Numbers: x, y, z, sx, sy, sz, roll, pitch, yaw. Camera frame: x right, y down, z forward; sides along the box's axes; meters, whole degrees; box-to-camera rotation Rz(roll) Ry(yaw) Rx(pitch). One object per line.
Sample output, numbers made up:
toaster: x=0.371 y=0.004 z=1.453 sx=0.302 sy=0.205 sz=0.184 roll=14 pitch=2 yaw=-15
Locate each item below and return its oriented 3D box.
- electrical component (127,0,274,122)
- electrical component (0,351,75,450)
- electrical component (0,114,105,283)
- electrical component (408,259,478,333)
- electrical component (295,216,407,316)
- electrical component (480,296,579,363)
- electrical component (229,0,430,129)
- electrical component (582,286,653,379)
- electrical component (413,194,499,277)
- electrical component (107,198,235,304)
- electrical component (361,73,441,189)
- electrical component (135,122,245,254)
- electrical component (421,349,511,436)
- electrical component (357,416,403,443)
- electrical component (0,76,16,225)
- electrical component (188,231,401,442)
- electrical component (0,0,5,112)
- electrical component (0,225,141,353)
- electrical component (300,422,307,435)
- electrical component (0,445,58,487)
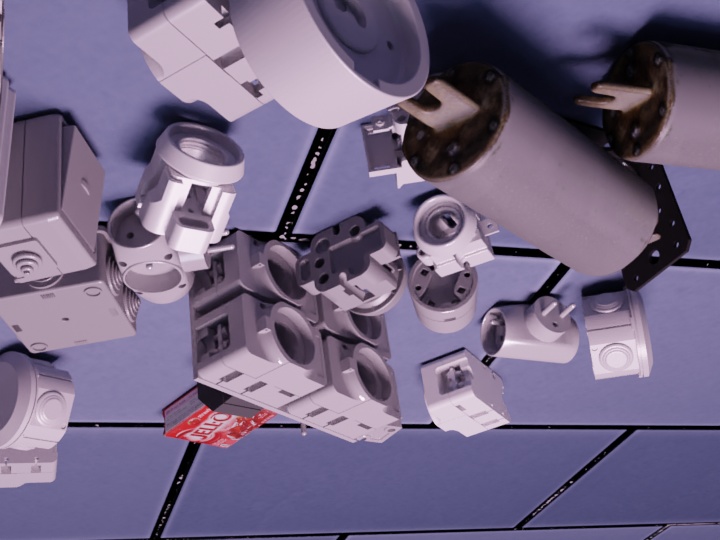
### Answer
electrical component: x=-0.083 y=-0.128 z=0.591 sx=0.056 sy=0.050 sz=0.089 roll=-24 pitch=145 yaw=22
electrical component: x=-0.281 y=0.111 z=0.898 sx=0.080 sy=0.080 sz=0.051 roll=-30 pitch=148 yaw=30
electrical component: x=-0.195 y=-0.039 z=0.662 sx=0.061 sy=0.096 sz=0.061 roll=-12 pitch=148 yaw=5
electrical component: x=0.068 y=0.019 z=0.863 sx=0.055 sy=0.055 sz=0.047 roll=-10 pitch=152 yaw=2
electrical component: x=0.000 y=0.000 z=0.812 sx=0.078 sy=0.058 sz=0.057 roll=-25 pitch=142 yaw=22
electrical component: x=0.158 y=0.049 z=0.942 sx=0.077 sy=0.043 sz=0.079 roll=7 pitch=145 yaw=-24
electrical component: x=-0.020 y=-0.126 z=0.563 sx=0.060 sy=0.108 sz=0.108 roll=-25 pitch=145 yaw=35
electrical component: x=0.224 y=0.056 z=0.937 sx=0.051 sy=0.080 sz=0.080 roll=-10 pitch=149 yaw=11
electrical component: x=0.068 y=-0.027 z=0.798 sx=0.066 sy=0.048 sz=0.055 roll=-19 pitch=154 yaw=16
electrical component: x=-0.130 y=-0.016 z=0.765 sx=0.079 sy=0.044 sz=0.077 roll=-9 pitch=148 yaw=1
electrical component: x=0.042 y=-0.091 z=0.692 sx=0.081 sy=0.042 sz=0.063 roll=-9 pitch=147 yaw=-1
electrical component: x=-0.107 y=-0.057 z=0.684 sx=0.058 sy=0.078 sz=0.057 roll=10 pitch=123 yaw=-27
electrical component: x=0.098 y=0.121 z=1.035 sx=0.056 sy=0.050 sz=0.089 roll=-23 pitch=146 yaw=22
electrical component: x=0.008 y=0.129 z=1.020 sx=0.066 sy=0.055 sz=0.048 roll=12 pitch=143 yaw=-30
electrical component: x=-0.253 y=-0.053 z=0.615 sx=0.109 sy=0.108 sz=0.056 roll=-32 pitch=139 yaw=32
electrical component: x=-0.045 y=0.054 z=0.841 sx=0.060 sy=0.105 sz=0.186 roll=-28 pitch=144 yaw=27
electrical component: x=-0.201 y=-0.084 z=0.503 sx=0.060 sy=0.186 sz=0.105 roll=3 pitch=146 yaw=-18
electrical component: x=-0.217 y=0.017 z=0.792 sx=0.100 sy=0.048 sz=0.099 roll=-10 pitch=149 yaw=2
electrical component: x=-0.048 y=0.108 z=0.954 sx=0.047 sy=0.075 sz=0.083 roll=20 pitch=138 yaw=-38
electrical component: x=-0.330 y=0.169 z=1.004 sx=0.089 sy=0.050 sz=0.055 roll=2 pitch=147 yaw=-17
